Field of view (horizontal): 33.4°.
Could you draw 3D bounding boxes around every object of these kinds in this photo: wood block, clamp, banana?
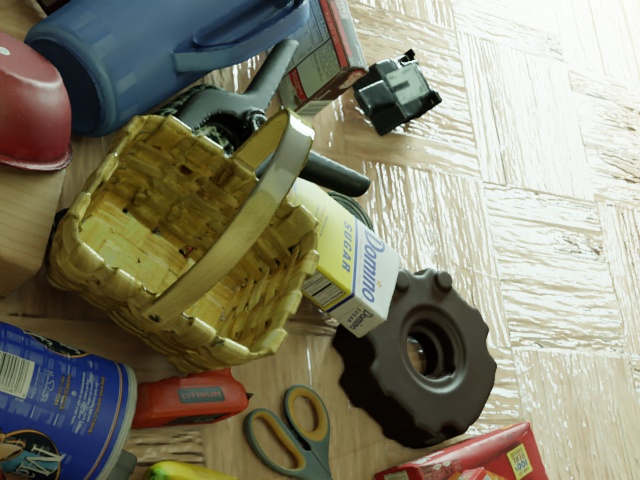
[{"bbox_3d":[-0.307,-0.038,0.785,0.205,0.091,0.090,24,58,-28],"label":"wood block"},{"bbox_3d":[-0.052,-0.086,0.928,0.209,0.036,0.164,-28,83,-43],"label":"clamp"},{"bbox_3d":[-0.073,0.216,0.872,0.197,0.070,0.037,26,87,-35],"label":"banana"}]

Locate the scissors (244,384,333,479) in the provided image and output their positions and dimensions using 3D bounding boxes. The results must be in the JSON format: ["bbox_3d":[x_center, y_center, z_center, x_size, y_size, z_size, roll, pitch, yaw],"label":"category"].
[{"bbox_3d":[0.013,0.213,0.971,0.201,0.016,0.096,44,51,-14],"label":"scissors"}]

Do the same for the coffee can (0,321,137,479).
[{"bbox_3d":[-0.219,0.117,0.776,0.140,0.103,0.102,25,57,-27],"label":"coffee can"}]

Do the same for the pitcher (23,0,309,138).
[{"bbox_3d":[-0.135,-0.190,0.952,0.145,0.149,0.242,52,52,-7],"label":"pitcher"}]

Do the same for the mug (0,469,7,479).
[{"bbox_3d":[-0.199,0.211,0.730,0.093,0.081,0.117,-31,77,-16],"label":"mug"}]

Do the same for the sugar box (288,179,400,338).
[{"bbox_3d":[-0.006,0.001,0.974,0.176,0.048,0.093,37,41,-17],"label":"sugar box"}]

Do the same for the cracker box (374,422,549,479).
[{"bbox_3d":[0.161,0.298,1.011,0.163,0.072,0.214,-10,78,-39],"label":"cracker box"}]

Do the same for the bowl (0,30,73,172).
[{"bbox_3d":[-0.248,-0.119,0.804,0.162,0.055,0.162,30,17,-10],"label":"bowl"}]

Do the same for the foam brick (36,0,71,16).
[{"bbox_3d":[-0.224,-0.241,0.940,0.078,0.051,0.053,-39,94,-5],"label":"foam brick"}]

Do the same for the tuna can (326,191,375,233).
[{"bbox_3d":[0.012,-0.003,1.053,0.086,0.034,0.086,16,62,-32],"label":"tuna can"}]

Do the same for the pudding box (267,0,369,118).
[{"bbox_3d":[-0.005,-0.184,1.065,0.039,0.114,0.090,-7,76,-36],"label":"pudding box"}]

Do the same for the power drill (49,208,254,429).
[{"bbox_3d":[-0.135,0.061,0.895,0.184,0.057,0.187,4,69,-37],"label":"power drill"}]

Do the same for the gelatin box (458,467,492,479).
[{"bbox_3d":[0.143,0.260,0.946,0.089,0.030,0.073,53,51,-5],"label":"gelatin box"}]
